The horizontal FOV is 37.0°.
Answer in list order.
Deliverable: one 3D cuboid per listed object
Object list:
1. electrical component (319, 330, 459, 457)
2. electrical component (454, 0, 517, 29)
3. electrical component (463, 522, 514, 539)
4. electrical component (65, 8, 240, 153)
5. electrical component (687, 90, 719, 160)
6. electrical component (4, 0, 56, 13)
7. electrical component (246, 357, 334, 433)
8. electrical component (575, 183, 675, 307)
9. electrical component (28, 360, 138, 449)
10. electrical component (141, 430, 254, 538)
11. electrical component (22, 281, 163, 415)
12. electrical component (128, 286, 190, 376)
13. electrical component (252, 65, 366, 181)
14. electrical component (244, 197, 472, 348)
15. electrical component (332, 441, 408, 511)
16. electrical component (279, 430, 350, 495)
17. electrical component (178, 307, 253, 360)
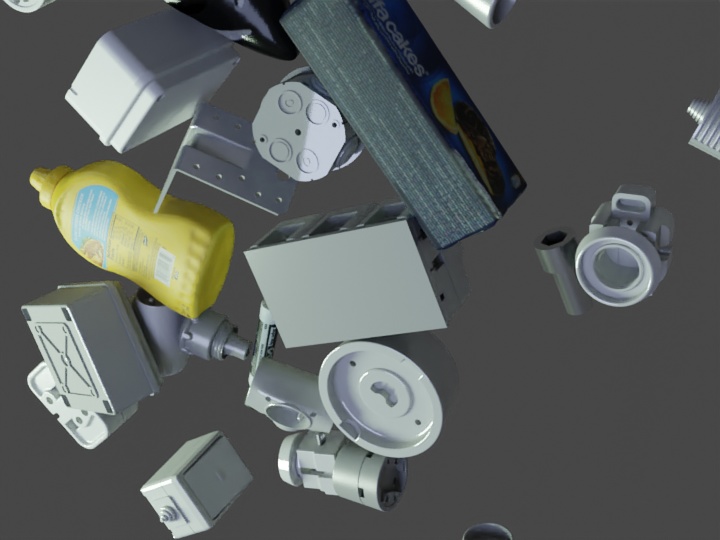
[{"bbox_3d":[0.028,0.090,0.869,0.108,0.060,0.108,14,123,22],"label":"electrical component"},{"bbox_3d":[0.068,-0.190,0.697,0.065,0.044,0.044,32,128,16],"label":"electrical component"},{"bbox_3d":[0.096,0.260,0.940,0.079,0.043,0.077,9,121,25],"label":"electrical component"},{"bbox_3d":[-0.152,-0.144,0.802,0.057,0.113,0.078,47,129,1],"label":"electrical component"},{"bbox_3d":[0.240,-0.083,0.660,0.081,0.043,0.043,30,128,11],"label":"electrical component"},{"bbox_3d":[-0.254,-0.236,0.847,0.055,0.047,0.055,14,123,22],"label":"electrical component"},{"bbox_3d":[-0.058,0.117,0.940,0.077,0.044,0.079,19,148,0],"label":"electrical component"},{"bbox_3d":[0.179,-0.011,0.727,0.058,0.057,0.078,10,121,25],"label":"electrical component"},{"bbox_3d":[-0.268,0.118,1.053,0.095,0.059,0.054,49,129,-4],"label":"electrical component"},{"bbox_3d":[-0.154,0.205,1.015,0.061,0.096,0.061,-25,103,37],"label":"electrical component"},{"bbox_3d":[-0.241,0.068,0.964,0.109,0.056,0.108,-3,112,51],"label":"electrical component"},{"bbox_3d":[-0.195,0.047,0.982,0.079,0.043,0.077,22,126,27],"label":"electrical component"},{"bbox_3d":[-0.035,-0.108,0.791,0.080,0.051,0.080,9,115,20],"label":"electrical component"},{"bbox_3d":[0.000,0.000,0.832,0.150,0.061,0.089,-10,112,33],"label":"electrical component"},{"bbox_3d":[0.008,0.178,0.936,0.047,0.055,0.055,8,121,30],"label":"electrical component"},{"bbox_3d":[-0.040,0.171,0.965,0.055,0.048,0.066,1,118,21],"label":"electrical component"},{"bbox_3d":[-0.126,0.060,0.950,0.062,0.048,0.048,22,126,9],"label":"electrical component"}]
